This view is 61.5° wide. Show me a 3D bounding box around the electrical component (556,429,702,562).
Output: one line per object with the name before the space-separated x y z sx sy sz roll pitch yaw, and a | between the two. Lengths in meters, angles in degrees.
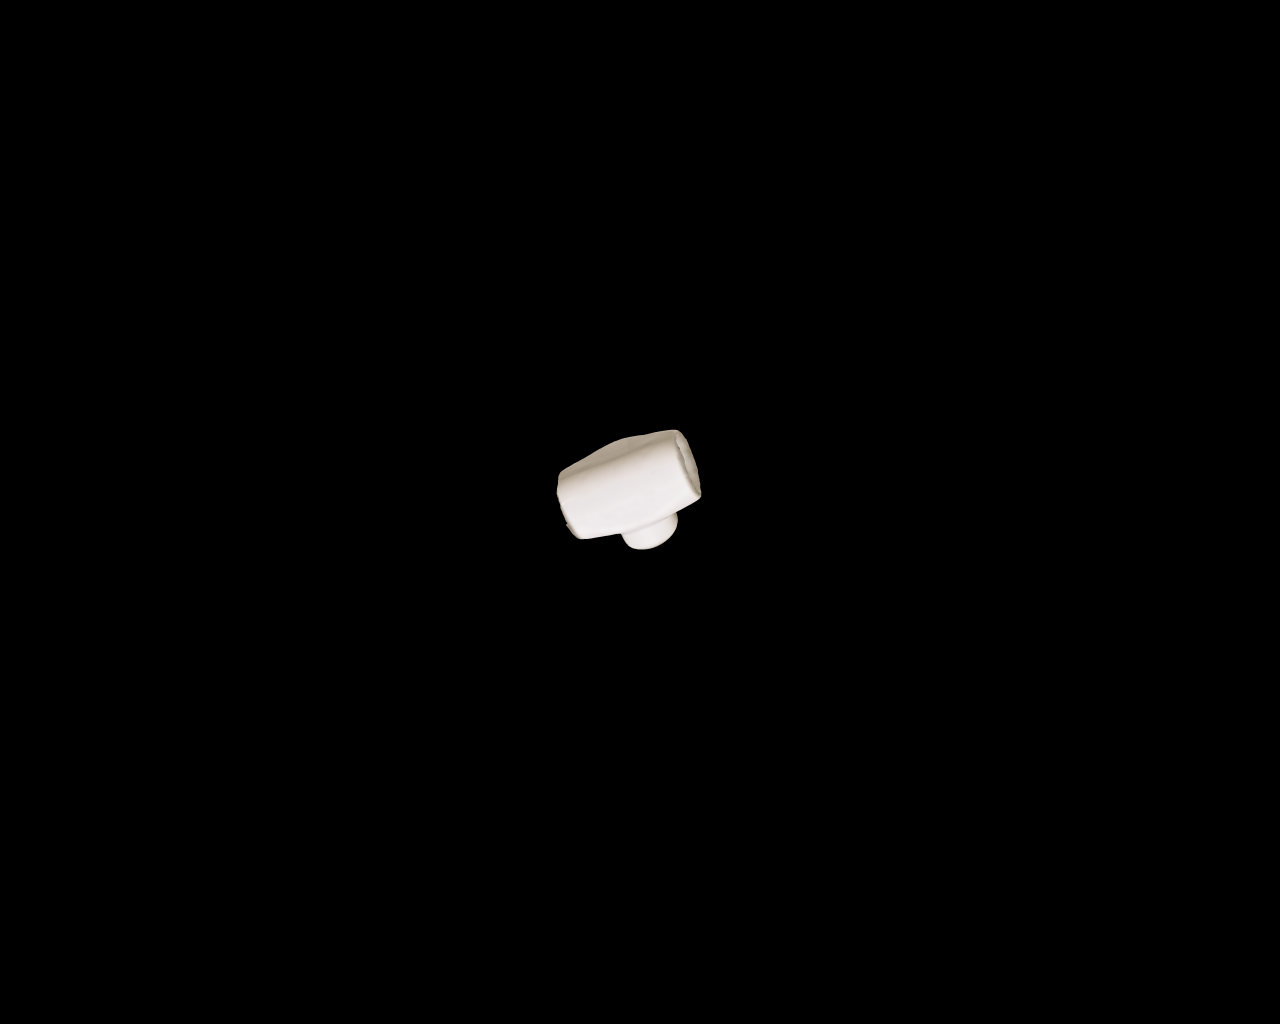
electrical component | 0.001 -0.003 0.650 0.077 0.079 0.044 -20 31 13
